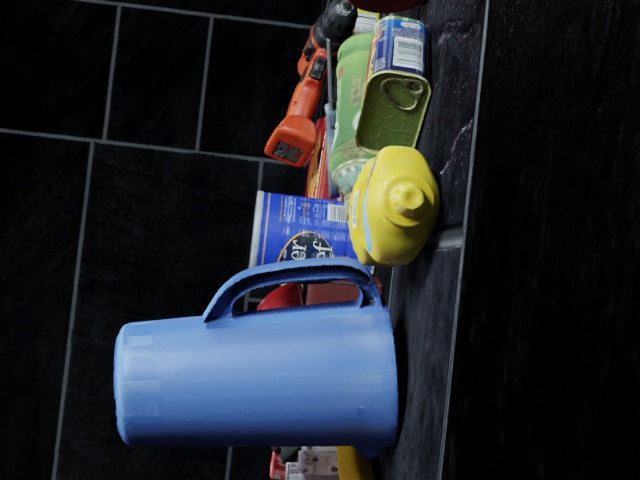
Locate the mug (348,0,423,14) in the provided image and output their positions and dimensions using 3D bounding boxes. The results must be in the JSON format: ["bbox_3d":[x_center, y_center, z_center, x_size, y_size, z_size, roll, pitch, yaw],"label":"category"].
[{"bbox_3d":[0.068,-0.268,1.034,0.117,0.093,0.081,29,-123,-61],"label":"mug"}]

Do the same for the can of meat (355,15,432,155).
[{"bbox_3d":[0.068,-0.141,0.978,0.102,0.057,0.084,102,176,-50],"label":"can of meat"}]

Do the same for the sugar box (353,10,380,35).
[{"bbox_3d":[0.054,-0.260,1.457,0.093,0.048,0.176,106,167,-58],"label":"sugar box"}]

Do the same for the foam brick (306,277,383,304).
[{"bbox_3d":[0.024,0.065,1.135,0.053,0.078,0.051,-96,12,-82],"label":"foam brick"}]

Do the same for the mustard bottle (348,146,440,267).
[{"bbox_3d":[0.060,-0.027,0.874,0.191,0.058,0.096,148,127,-86],"label":"mustard bottle"}]

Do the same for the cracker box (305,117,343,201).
[{"bbox_3d":[0.024,-0.078,1.402,0.214,0.072,0.164,-126,43,-84],"label":"cracker box"}]

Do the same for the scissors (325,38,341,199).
[{"bbox_3d":[0.014,-0.146,1.217,0.096,0.016,0.202,-87,-4,-62],"label":"scissors"}]

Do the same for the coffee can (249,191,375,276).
[{"bbox_3d":[-0.008,0.002,1.233,0.103,0.140,0.103,-175,91,-86],"label":"coffee can"}]

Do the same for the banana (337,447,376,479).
[{"bbox_3d":[0.036,0.192,1.041,0.197,0.037,0.070,-88,3,-48],"label":"banana"}]

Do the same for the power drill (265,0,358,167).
[{"bbox_3d":[-0.008,-0.200,1.369,0.185,0.057,0.187,124,166,-68],"label":"power drill"}]

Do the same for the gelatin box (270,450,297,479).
[{"bbox_3d":[-0.012,0.255,1.257,0.030,0.089,0.073,-87,5,-49],"label":"gelatin box"}]

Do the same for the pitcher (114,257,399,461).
[{"bbox_3d":[-0.054,0.111,0.936,0.145,0.242,0.149,95,171,-62],"label":"pitcher"}]

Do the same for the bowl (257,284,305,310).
[{"bbox_3d":[-0.050,0.128,1.356,0.162,0.055,0.162,177,90,-83],"label":"bowl"}]

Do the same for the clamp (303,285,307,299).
[{"bbox_3d":[-0.011,0.113,1.422,0.120,0.039,0.171,-137,50,-75],"label":"clamp"}]
